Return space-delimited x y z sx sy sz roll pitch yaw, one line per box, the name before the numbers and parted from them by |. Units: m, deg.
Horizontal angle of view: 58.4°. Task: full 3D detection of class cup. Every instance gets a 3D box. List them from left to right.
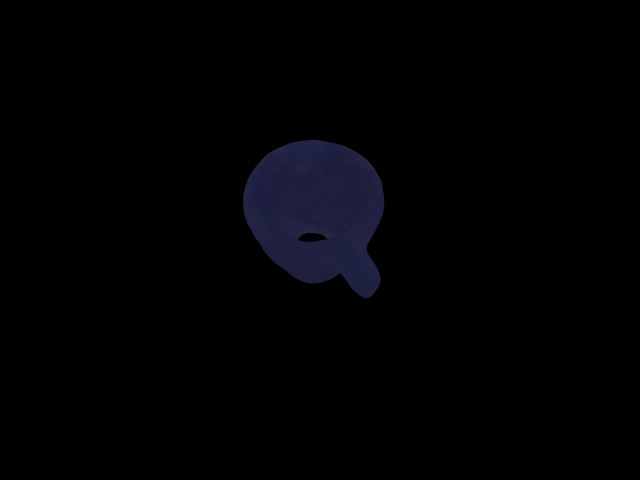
cup | 0.004 0.001 0.400 0.092 0.095 0.117 -29 66 -14
